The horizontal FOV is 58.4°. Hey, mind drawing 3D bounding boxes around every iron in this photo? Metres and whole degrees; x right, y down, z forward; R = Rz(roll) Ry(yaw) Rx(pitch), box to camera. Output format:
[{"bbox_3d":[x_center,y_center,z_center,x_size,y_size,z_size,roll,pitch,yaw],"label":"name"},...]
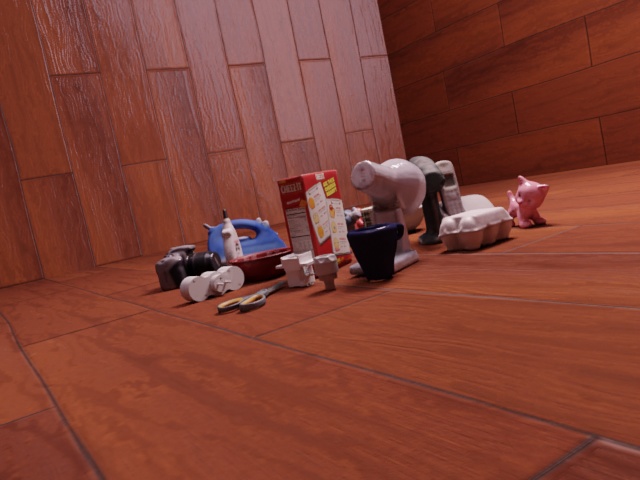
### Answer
[{"bbox_3d":[-0.228,-0.002,1.737,0.258,0.141,0.118,-11,5,0],"label":"iron"}]

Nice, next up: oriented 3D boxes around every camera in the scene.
[{"bbox_3d":[-0.340,0.063,1.504,0.136,0.101,0.143,-10,6,15],"label":"camera"}]

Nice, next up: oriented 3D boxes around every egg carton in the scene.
[{"bbox_3d":[0.321,-0.024,1.183,0.151,0.069,0.107,-16,7,-38],"label":"egg carton"}]

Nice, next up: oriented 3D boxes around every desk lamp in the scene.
[{"bbox_3d":[0.132,-0.055,1.135,0.117,0.213,0.204,-8,6,33],"label":"desk lamp"}]

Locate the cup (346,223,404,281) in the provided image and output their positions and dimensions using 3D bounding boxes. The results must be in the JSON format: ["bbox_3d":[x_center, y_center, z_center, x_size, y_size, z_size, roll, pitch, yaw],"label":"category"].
[{"bbox_3d":[0.110,0.020,1.027,0.118,0.095,0.091,-15,6,-33],"label":"cup"}]

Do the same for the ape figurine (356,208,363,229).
[{"bbox_3d":[0.130,-0.058,1.834,0.076,0.092,0.078,-12,5,-4],"label":"ape figurine"}]

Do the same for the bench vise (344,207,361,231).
[{"bbox_3d":[0.019,-0.085,1.659,0.207,0.220,0.122,-10,6,14],"label":"bench vise"}]

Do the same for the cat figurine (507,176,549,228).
[{"bbox_3d":[0.468,-0.090,1.308,0.067,0.118,0.127,-13,6,-13],"label":"cat figurine"}]

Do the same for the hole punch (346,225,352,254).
[{"bbox_3d":[0.013,0.005,1.418,0.101,0.091,0.108,-15,6,-32],"label":"hole punch"}]

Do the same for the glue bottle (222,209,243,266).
[{"bbox_3d":[-0.256,-0.003,1.635,0.037,0.173,0.078,-11,6,8],"label":"glue bottle"}]

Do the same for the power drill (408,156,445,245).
[{"bbox_3d":[0.256,-0.099,1.367,0.075,0.208,0.229,-11,5,0],"label":"power drill"}]

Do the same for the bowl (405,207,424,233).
[{"bbox_3d":[0.233,-0.056,1.680,0.167,0.075,0.167,-11,5,1],"label":"bowl"}]

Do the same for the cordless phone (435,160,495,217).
[{"bbox_3d":[0.357,-0.114,1.433,0.148,0.185,0.094,-14,6,-22],"label":"cordless phone"}]
